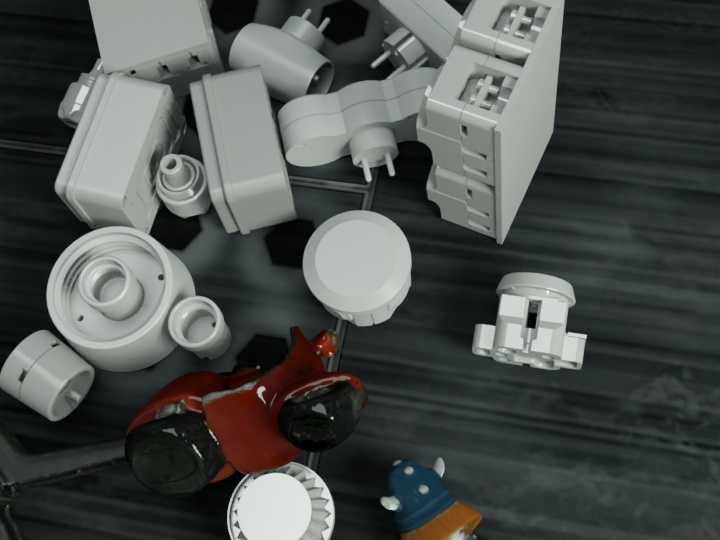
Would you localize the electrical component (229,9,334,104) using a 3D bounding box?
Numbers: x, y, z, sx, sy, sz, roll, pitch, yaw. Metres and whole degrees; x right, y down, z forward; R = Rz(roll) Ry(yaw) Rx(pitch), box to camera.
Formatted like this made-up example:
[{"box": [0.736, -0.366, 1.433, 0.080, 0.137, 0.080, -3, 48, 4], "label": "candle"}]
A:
[{"box": [-0.055, -0.182, 0.891, 0.077, 0.043, 0.079, 29, 75, 17], "label": "electrical component"}]

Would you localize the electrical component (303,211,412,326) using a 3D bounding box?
[{"box": [0.000, 0.000, 0.811, 0.080, 0.051, 0.080, -3, 69, 7], "label": "electrical component"}]

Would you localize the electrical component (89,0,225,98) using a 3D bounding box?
[{"box": [-0.178, -0.224, 0.913, 0.089, 0.061, 0.150, -17, 68, 1], "label": "electrical component"}]

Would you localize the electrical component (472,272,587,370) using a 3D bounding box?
[{"box": [0.125, 0.036, 0.777, 0.078, 0.058, 0.057, 8, 74, 11], "label": "electrical component"}]

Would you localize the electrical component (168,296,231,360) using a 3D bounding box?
[{"box": [-0.119, 0.045, 0.812, 0.040, 0.046, 0.040, -3, 69, 7], "label": "electrical component"}]

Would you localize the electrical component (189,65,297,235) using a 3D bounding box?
[{"box": [-0.091, -0.093, 0.844, 0.057, 0.078, 0.113, -13, 68, 0], "label": "electrical component"}]

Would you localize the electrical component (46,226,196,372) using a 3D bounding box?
[{"box": [-0.186, 0.018, 0.824, 0.108, 0.060, 0.108, -3, 69, 7], "label": "electrical component"}]

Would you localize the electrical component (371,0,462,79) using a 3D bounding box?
[{"box": [0.044, -0.182, 0.875, 0.076, 0.047, 0.083, -41, 70, -8], "label": "electrical component"}]

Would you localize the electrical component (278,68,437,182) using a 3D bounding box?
[{"box": [0.009, -0.105, 0.848, 0.138, 0.052, 0.073, -13, 71, 3], "label": "electrical component"}]

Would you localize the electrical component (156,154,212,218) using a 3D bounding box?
[{"box": [-0.141, -0.070, 0.850, 0.043, 0.062, 0.043, -3, 69, 7], "label": "electrical component"}]

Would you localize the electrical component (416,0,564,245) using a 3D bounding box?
[{"box": [0.093, -0.108, 0.766, 0.060, 0.186, 0.105, 22, 74, 15], "label": "electrical component"}]

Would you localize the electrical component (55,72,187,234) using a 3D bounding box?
[{"box": [-0.189, -0.091, 0.856, 0.057, 0.078, 0.113, 13, 72, 9], "label": "electrical component"}]

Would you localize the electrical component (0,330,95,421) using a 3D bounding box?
[{"box": [-0.235, 0.081, 0.811, 0.047, 0.055, 0.055, 33, 77, 14], "label": "electrical component"}]

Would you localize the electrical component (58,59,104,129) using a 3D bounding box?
[{"box": [-0.228, -0.148, 0.904, 0.035, 0.035, 0.061, 18, 77, 14], "label": "electrical component"}]
